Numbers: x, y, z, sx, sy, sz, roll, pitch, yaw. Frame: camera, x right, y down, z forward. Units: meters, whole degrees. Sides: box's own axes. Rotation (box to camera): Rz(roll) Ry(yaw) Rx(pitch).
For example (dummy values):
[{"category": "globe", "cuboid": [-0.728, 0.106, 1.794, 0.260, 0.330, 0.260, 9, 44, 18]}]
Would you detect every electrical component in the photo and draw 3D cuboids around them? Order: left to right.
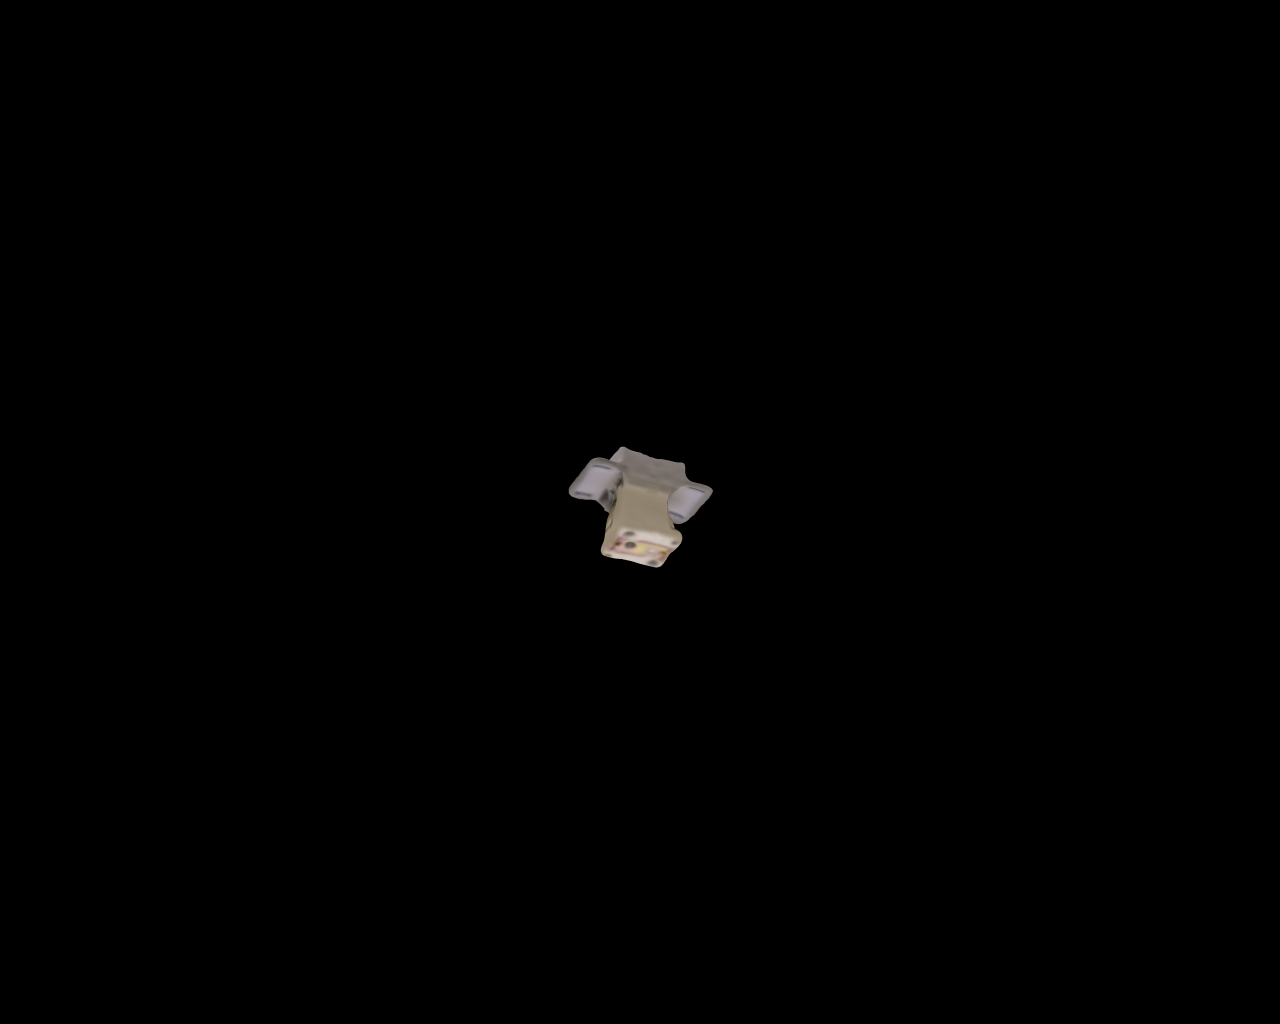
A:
[{"category": "electrical component", "cuboid": [0.001, -0.003, 0.650, 0.081, 0.064, 0.042, 14, -36, -20]}]
